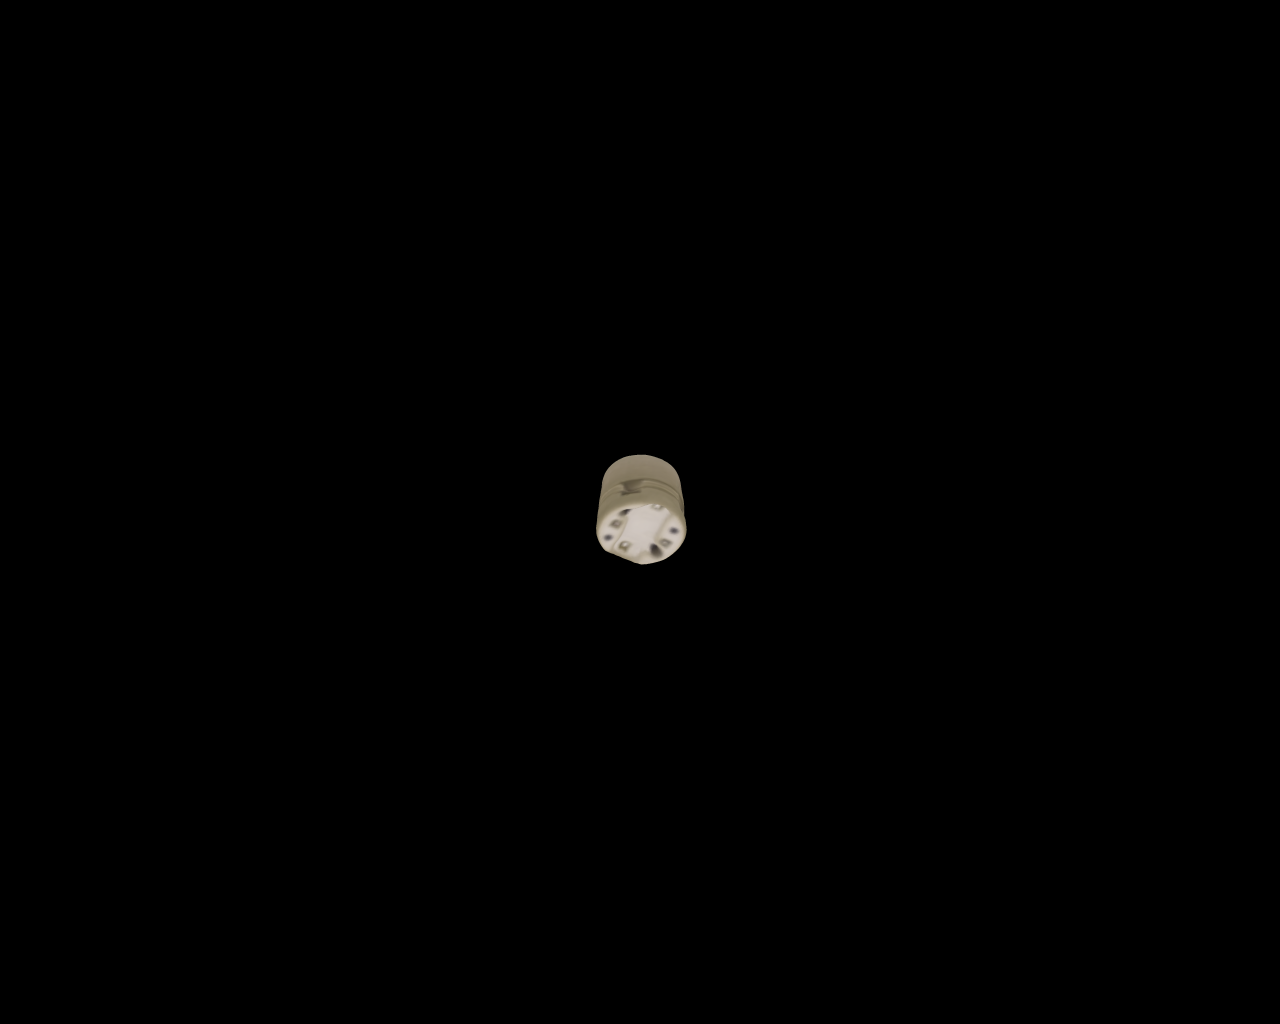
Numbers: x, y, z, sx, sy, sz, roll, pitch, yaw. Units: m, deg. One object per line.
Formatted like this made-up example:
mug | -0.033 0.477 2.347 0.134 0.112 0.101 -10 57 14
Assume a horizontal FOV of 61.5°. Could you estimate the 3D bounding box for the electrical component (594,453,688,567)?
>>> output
electrical component | 0.001 -0.003 0.650 0.055 0.055 0.047 0 44 0
